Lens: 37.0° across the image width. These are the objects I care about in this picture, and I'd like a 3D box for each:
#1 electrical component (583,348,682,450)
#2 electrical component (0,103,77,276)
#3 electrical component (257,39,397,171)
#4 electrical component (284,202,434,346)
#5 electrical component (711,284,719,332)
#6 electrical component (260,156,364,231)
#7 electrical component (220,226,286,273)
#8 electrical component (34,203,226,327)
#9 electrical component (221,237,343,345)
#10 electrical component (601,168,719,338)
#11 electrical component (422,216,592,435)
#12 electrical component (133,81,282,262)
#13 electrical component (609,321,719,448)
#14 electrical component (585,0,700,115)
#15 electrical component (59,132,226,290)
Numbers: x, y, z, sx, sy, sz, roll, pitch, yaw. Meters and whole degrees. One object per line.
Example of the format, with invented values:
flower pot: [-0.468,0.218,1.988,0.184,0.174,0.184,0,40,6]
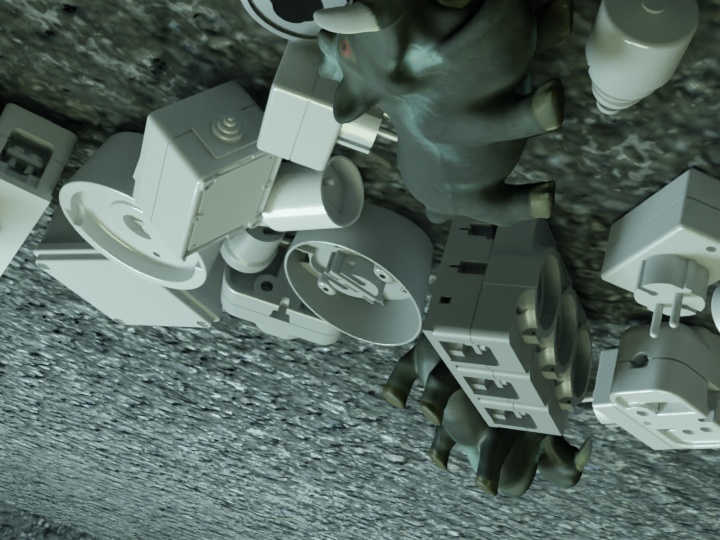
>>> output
electrical component: [0.200,0.098,0.804,0.083,0.047,0.076,34,149,-33]
electrical component: [-0.276,-0.067,0.757,0.105,0.060,0.186,26,154,-19]
electrical component: [-0.007,-0.084,0.560,0.077,0.047,0.065,19,155,-5]
electrical component: [0.000,0.000,0.711,0.099,0.064,0.099,14,155,7]
electrical component: [0.238,0.018,0.617,0.045,0.045,0.055,24,154,-15]
electrical component: [-0.043,-0.046,0.669,0.081,0.043,0.043,-2,149,36]
electrical component: [-0.072,-0.025,0.738,0.040,0.040,0.046,23,150,-12]
electrical component: [-0.170,-0.005,0.822,0.109,0.056,0.108,0,150,33]
electrical component: [-0.052,0.015,0.789,0.095,0.053,0.059,18,156,-2]
electrical component: [0.171,0.000,0.586,0.047,0.075,0.083,22,155,-10]
electrical component: [0.102,0.036,0.689,0.062,0.089,0.150,4,152,26]
electrical component: [-0.088,-0.063,0.613,0.061,0.062,0.096,50,146,16]
electrical component: [0.219,0.076,0.732,0.095,0.059,0.054,34,151,-32]
electrical component: [0.118,-0.094,0.466,0.040,0.040,0.078,15,156,5]
electrical component: [-0.134,-0.044,0.706,0.108,0.060,0.108,22,152,12]
